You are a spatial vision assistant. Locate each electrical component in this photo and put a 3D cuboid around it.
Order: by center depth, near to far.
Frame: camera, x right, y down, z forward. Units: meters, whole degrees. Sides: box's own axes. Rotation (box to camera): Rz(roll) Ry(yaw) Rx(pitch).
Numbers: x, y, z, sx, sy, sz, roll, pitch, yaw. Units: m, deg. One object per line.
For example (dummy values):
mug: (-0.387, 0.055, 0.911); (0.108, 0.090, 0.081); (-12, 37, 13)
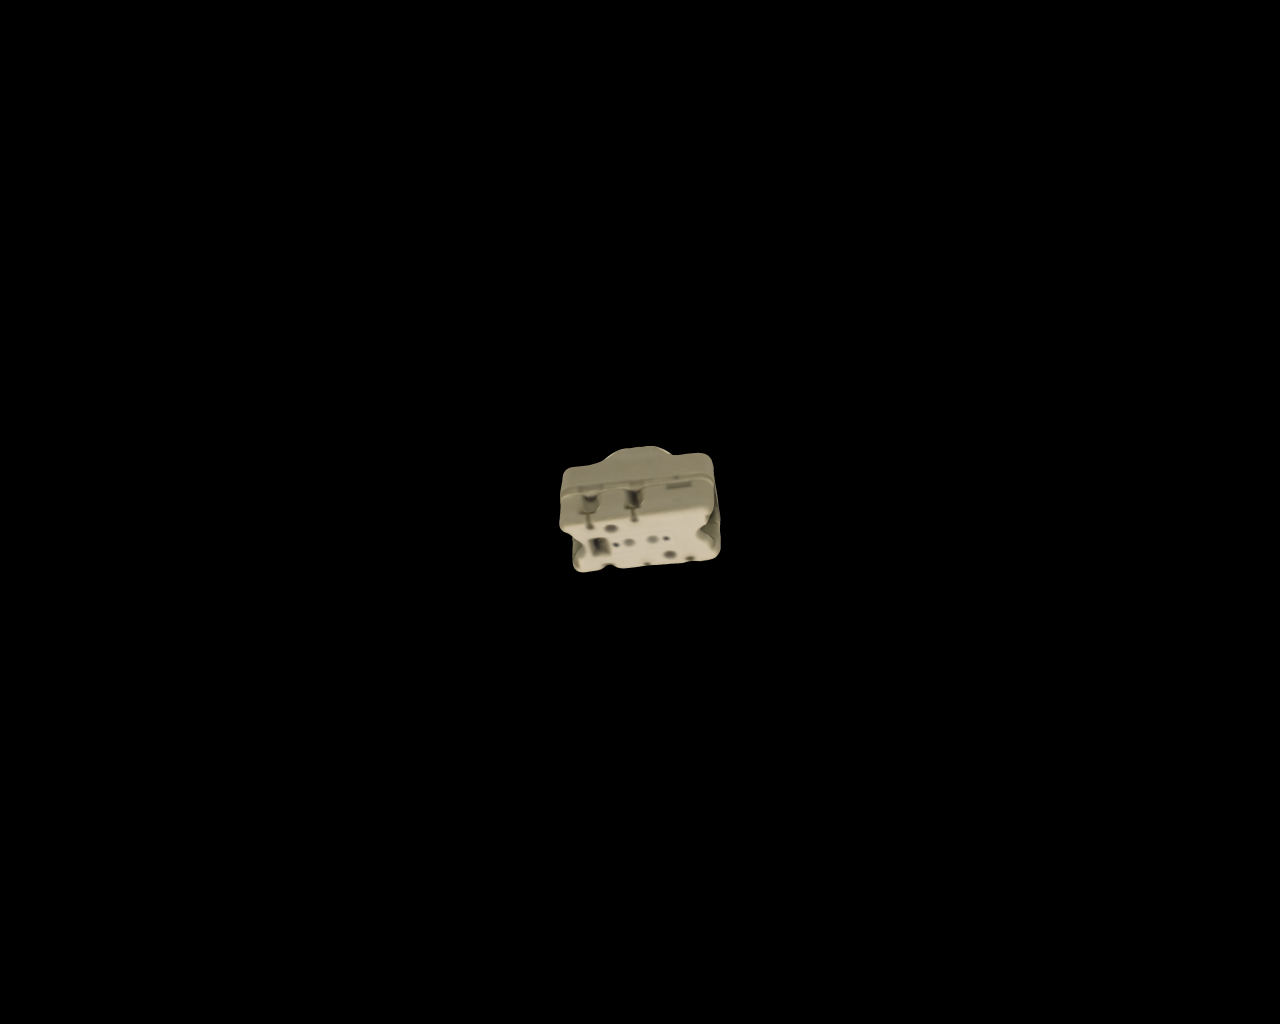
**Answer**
electrical component: (0.001, -0.003, 0.650); (0.089, 0.056, 0.050); (-6, -43, 7)
